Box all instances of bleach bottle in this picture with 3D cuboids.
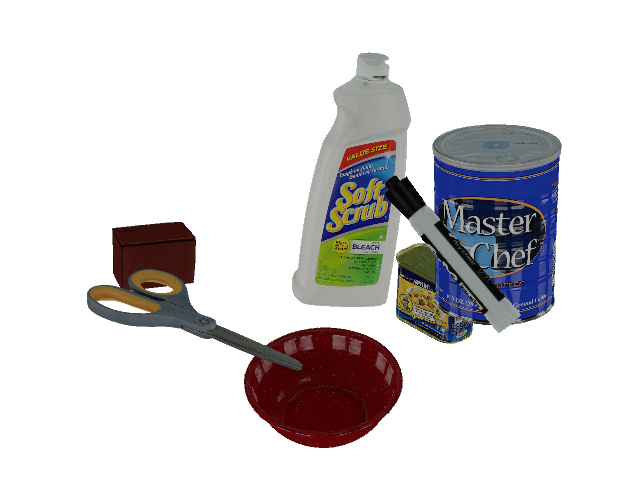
[{"bbox_3d":[0.031,-0.059,1.051,0.102,0.251,0.068,2,24,-6],"label":"bleach bottle"}]

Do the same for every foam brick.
[{"bbox_3d":[-0.173,0.015,1.105,0.078,0.051,0.053,-6,22,-20],"label":"foam brick"}]

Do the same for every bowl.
[{"bbox_3d":[0.004,0.161,1.097,0.162,0.055,0.162,-2,35,1],"label":"bowl"}]

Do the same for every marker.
[{"bbox_3d":[0.083,0.007,0.685,0.020,0.121,0.020,-38,-8,-6],"label":"marker"}]

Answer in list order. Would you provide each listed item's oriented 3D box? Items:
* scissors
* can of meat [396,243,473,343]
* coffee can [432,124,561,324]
[{"bbox_3d":[-0.100,0.063,0.914,0.202,0.016,0.096,13,26,10],"label":"scissors"},{"bbox_3d":[0.136,0.064,1.258,0.057,0.084,0.102,-25,38,-37],"label":"can of meat"},{"bbox_3d":[0.145,-0.015,0.887,0.103,0.140,0.103,-3,23,1],"label":"coffee can"}]
